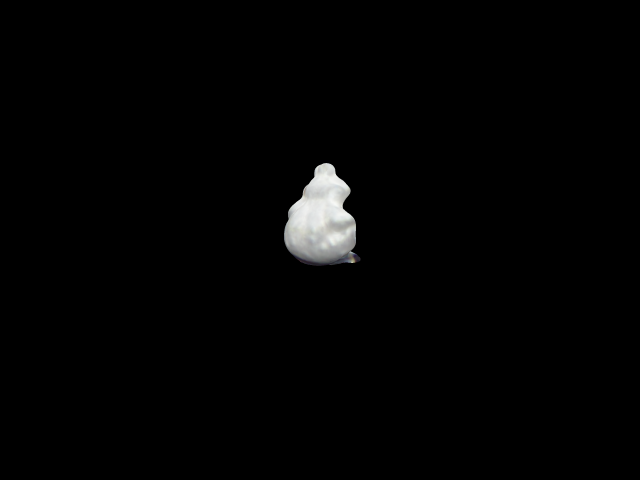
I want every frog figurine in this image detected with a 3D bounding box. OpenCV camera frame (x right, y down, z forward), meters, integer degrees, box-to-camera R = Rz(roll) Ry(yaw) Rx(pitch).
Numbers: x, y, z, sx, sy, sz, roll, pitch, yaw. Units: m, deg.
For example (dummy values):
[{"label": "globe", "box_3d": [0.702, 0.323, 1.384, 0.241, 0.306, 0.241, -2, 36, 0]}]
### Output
[{"label": "frog figurine", "box_3d": [0.003, -0.043, 0.850, 0.123, 0.157, 0.139, -13, 24, -31]}]
